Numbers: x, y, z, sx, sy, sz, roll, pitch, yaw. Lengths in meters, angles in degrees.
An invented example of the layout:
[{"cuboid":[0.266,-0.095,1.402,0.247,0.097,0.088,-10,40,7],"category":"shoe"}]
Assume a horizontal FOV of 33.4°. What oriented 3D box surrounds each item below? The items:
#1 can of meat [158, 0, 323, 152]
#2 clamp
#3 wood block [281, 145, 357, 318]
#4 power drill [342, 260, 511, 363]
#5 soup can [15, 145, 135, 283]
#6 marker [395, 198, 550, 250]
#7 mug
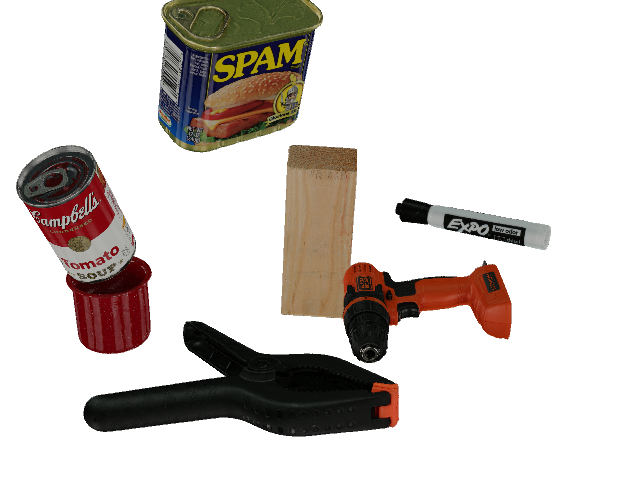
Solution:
[{"cuboid":[-0.055,-0.112,0.696,0.101,0.084,0.057,-19,51,-32],"category":"can of meat"},{"cuboid":[-0.044,0.102,0.777,0.210,0.036,0.164,3,19,13],"category":"clamp"},{"cuboid":[-0.003,-0.012,1.397,0.090,0.206,0.091,3,24,0],"category":"wood block"},{"cuboid":[0.118,0.078,1.215,0.187,0.057,0.184,-1,28,-1],"category":"power drill"},{"cuboid":[-0.204,-0.020,0.899,0.069,0.068,0.102,0,-41,17],"category":"soup can"},{"cuboid":[0.114,-0.014,0.816,0.121,0.020,0.020,12,5,24],"category":"marker"},{"cuboid":[-0.242,0.069,1.198,0.117,0.081,0.093,23,36,35],"category":"mug"}]
